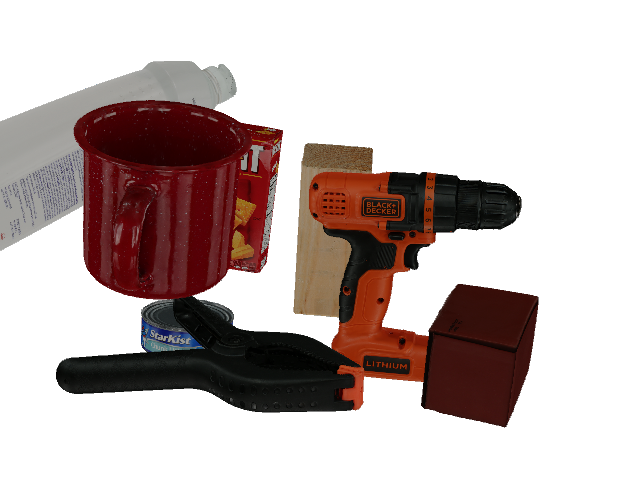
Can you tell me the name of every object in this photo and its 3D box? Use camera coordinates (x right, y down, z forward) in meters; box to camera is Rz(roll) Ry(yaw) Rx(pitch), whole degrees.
[{"bbox_3d":[0.016,-0.013,1.387,0.090,0.206,0.091,4,25,1],"label":"wood block"},{"bbox_3d":[-0.153,-0.069,1.591,0.164,0.214,0.072,10,19,6],"label":"cracker box"},{"bbox_3d":[0.080,0.030,0.950,0.184,0.188,0.057,4,17,9],"label":"power drill"},{"bbox_3d":[-0.087,-0.016,0.567,0.093,0.081,0.117,8,28,1],"label":"mug"},{"bbox_3d":[-0.124,0.083,0.990,0.086,0.034,0.086,5,15,-1],"label":"tuna can"},{"bbox_3d":[0.096,0.066,0.637,0.053,0.051,0.078,10,22,18],"label":"foam brick"},{"bbox_3d":[-0.063,0.084,0.787,0.210,0.036,0.164,6,20,17],"label":"clamp"},{"bbox_3d":[-0.179,-0.074,0.839,0.250,0.068,0.103,-28,-26,-24],"label":"bleach bottle"}]
